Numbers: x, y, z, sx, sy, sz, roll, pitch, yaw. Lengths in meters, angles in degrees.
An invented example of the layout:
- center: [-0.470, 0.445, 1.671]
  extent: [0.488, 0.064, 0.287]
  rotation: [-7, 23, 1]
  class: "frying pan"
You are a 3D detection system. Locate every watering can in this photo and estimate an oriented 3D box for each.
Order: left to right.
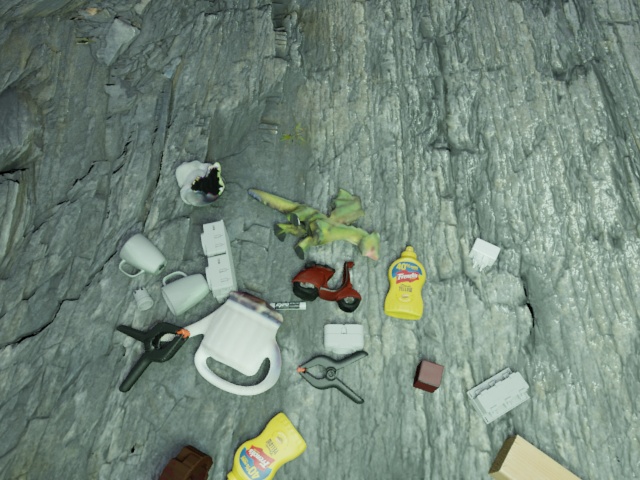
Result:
- center: [-0.233, 0.224, 1.241]
  extent: [0.349, 0.102, 0.227]
  rotation: [23, 73, 19]
  class: "watering can"

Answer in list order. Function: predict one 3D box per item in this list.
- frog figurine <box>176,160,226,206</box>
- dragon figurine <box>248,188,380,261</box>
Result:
- center: [-0.352, -0.163, 1.475]
  extent: [0.160, 0.121, 0.139]
  rotation: [7, 65, 45]
  class: "frog figurine"
- center: [0.004, -0.072, 1.424]
  extent: [0.245, 0.119, 0.416]
  rotation: [-24, 52, -32]
  class: "dragon figurine"
